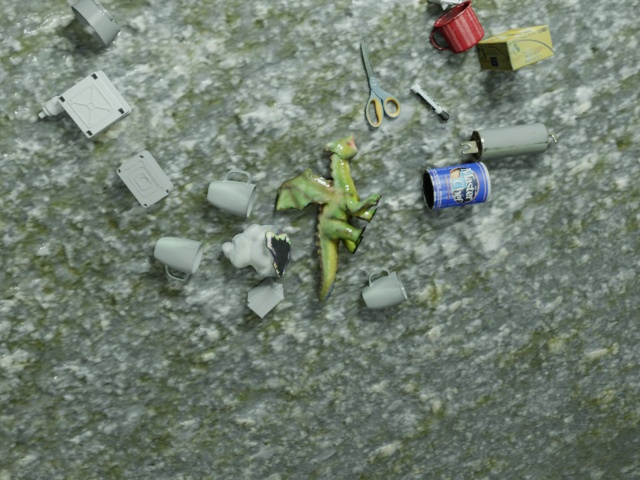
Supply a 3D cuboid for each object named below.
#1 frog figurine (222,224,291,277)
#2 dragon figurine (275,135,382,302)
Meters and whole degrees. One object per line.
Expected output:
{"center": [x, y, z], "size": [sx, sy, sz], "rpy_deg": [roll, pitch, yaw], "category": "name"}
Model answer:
{"center": [-0.156, 0.029, 1.286], "size": [0.159, 0.125, 0.135], "rpy_deg": [-5, 124, 34], "category": "frog figurine"}
{"center": [0.004, -0.064, 1.277], "size": [0.243, 0.123, 0.407], "rpy_deg": [29, 101, 4], "category": "dragon figurine"}
